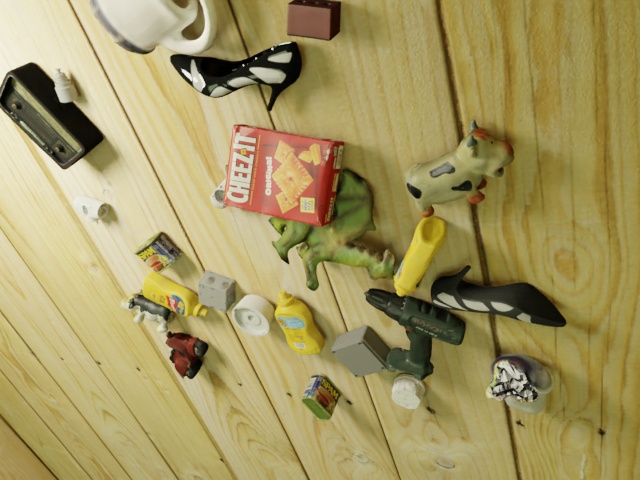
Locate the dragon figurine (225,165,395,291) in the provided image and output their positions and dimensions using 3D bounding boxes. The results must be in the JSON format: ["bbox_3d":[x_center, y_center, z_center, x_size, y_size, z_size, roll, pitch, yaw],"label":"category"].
[{"bbox_3d":[0.003,-0.054,1.067,0.240,0.124,0.408,-37,98,22],"label":"dragon figurine"}]

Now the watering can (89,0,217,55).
[{"bbox_3d":[-0.320,-0.464,0.884,0.222,0.106,0.343,-18,117,36],"label":"watering can"}]

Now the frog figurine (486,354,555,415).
[{"bbox_3d":[0.447,0.314,1.127,0.135,0.125,0.158,-33,143,31],"label":"frog figurine"}]
